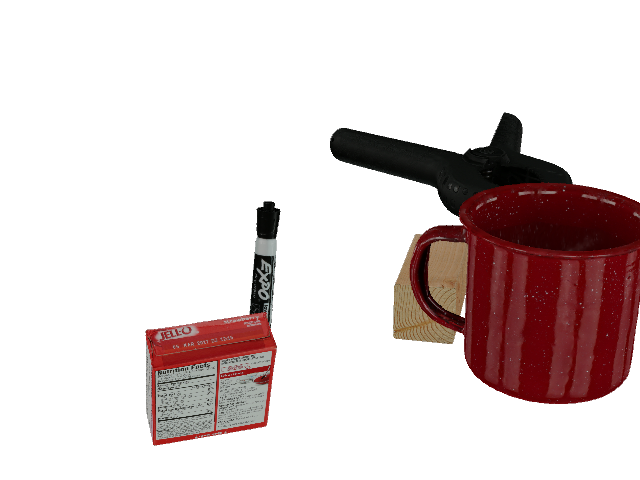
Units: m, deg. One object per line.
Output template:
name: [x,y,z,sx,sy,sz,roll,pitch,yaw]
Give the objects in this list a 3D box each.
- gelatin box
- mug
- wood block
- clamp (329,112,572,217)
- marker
gelatin box: [-0.067,0.083,0.640,0.073,0.030,0.089,-8,-40,-14]
mug: [0.100,0.024,0.519,0.117,0.081,0.093,7,24,16]
wood block: [0.171,0.069,1.621,0.091,0.090,0.206,4,22,12]
clamp: [0.106,-0.048,0.769,0.164,0.036,0.210,-6,25,-14]
marker: [-0.046,0.028,0.857,0.020,0.121,0.020,5,13,-1]
